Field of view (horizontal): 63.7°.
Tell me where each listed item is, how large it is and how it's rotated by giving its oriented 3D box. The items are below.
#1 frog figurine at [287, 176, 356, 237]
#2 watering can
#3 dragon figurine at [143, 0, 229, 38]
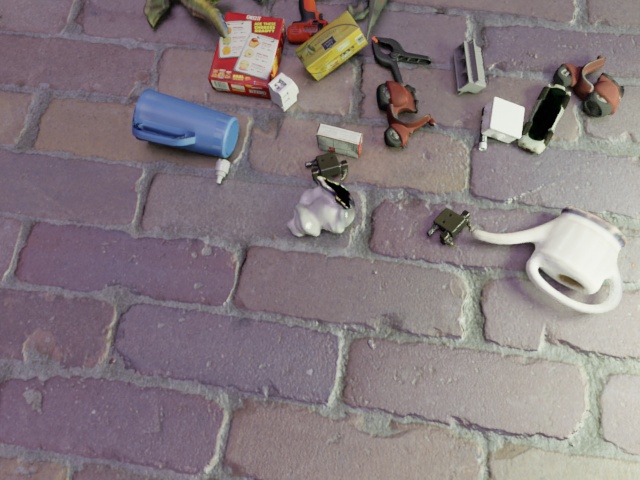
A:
[{"bbox_3d":[0.004,-0.063,1.251,0.138,0.124,0.157,41,116,4],"label":"frog figurine"},{"bbox_3d":[0.546,0.014,1.188,0.349,0.102,0.226,36,77,12],"label":"watering can"},{"bbox_3d":[-0.386,-0.671,1.432,0.241,0.121,0.417,-25,66,23],"label":"dragon figurine"}]
